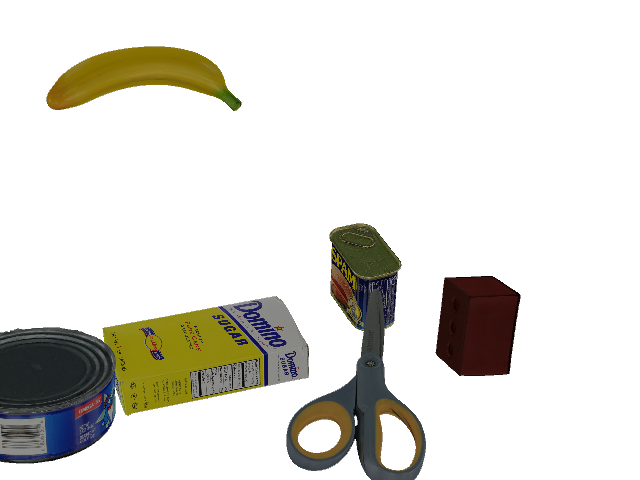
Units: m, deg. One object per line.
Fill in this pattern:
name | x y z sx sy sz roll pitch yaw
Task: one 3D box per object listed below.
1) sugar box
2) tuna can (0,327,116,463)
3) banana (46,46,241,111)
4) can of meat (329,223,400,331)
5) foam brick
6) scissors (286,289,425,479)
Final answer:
sugar box | -0.107 0.104 0.999 0.176 0.048 0.093 -12 33 -16
tuna can | -0.151 0.080 0.561 0.086 0.034 0.086 2 23 -1
banana | -0.172 -0.158 1.032 0.197 0.070 0.037 -5 -39 -29
can of meat | 0.049 0.044 1.228 0.057 0.084 0.102 -13 38 -18
foam brick | 0.140 0.076 0.955 0.051 0.078 0.053 -2 18 -20
scissors | 0.016 0.094 0.723 0.096 0.016 0.202 -4 32 -9
